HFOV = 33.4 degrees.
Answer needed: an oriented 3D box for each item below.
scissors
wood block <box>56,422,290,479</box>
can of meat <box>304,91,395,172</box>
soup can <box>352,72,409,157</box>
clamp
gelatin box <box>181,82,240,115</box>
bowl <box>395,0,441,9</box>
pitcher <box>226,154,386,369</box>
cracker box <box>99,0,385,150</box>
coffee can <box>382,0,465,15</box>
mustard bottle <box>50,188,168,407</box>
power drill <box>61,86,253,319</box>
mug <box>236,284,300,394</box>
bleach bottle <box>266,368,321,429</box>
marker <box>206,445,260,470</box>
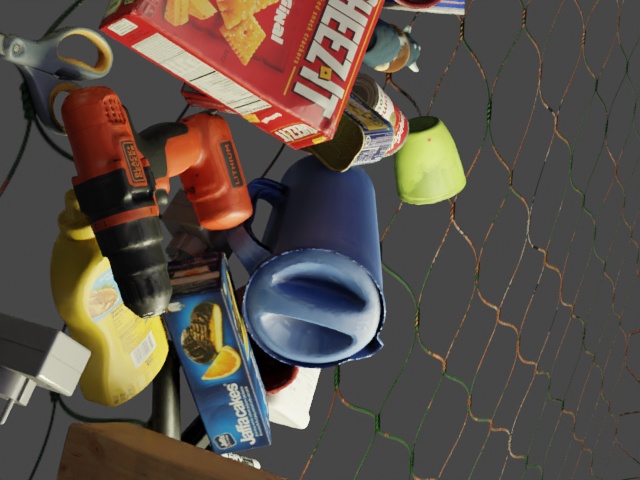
[{"bbox_3d":[-0.225,-0.123,0.793,0.201,0.016,0.096,-14,113,-60],"label":"scissors"},{"bbox_3d":[-0.122,0.230,0.926,0.090,0.206,0.090,16,87,-62],"label":"wood block"},{"bbox_3d":[0.020,-0.122,1.124,0.057,0.102,0.083,-55,161,25],"label":"can of meat"},{"bbox_3d":[0.056,-0.147,1.257,0.102,0.069,0.068,35,70,-60],"label":"soup can"},{"bbox_3d":[-0.143,0.217,1.067,0.164,0.036,0.210,37,65,-60],"label":"clamp"},{"bbox_3d":[-0.079,-0.161,0.989,0.030,0.073,0.089,47,59,-59],"label":"gelatin box"},{"bbox_3d":[0.084,-0.332,1.172,0.161,0.055,0.162,-2,93,-43],"label":"bowl"},{"bbox_3d":[-0.007,0.001,1.073,0.242,0.145,0.149,-84,171,-60],"label":"pitcher"},{"bbox_3d":[-0.058,-0.201,0.916,0.213,0.072,0.164,29,72,-29],"label":"cracker box"},{"bbox_3d":[0.129,-0.344,1.273,0.102,0.103,0.140,-17,116,-59],"label":"coffee can"},{"bbox_3d":[-0.182,0.041,0.897,0.096,0.058,0.191,-50,142,-45],"label":"mustard bottle"},{"bbox_3d":[-0.126,-0.037,0.883,0.187,0.057,0.184,-16,90,-66],"label":"power drill"},{"bbox_3d":[-0.059,0.107,1.104,0.081,0.093,0.117,-80,155,-51],"label":"mug"},{"bbox_3d":[-0.017,0.081,1.223,0.102,0.068,0.250,51,54,-57],"label":"bleach bottle"},{"bbox_3d":[-0.101,0.243,1.177,0.121,0.020,0.020,39,67,-60],"label":"marker"}]
